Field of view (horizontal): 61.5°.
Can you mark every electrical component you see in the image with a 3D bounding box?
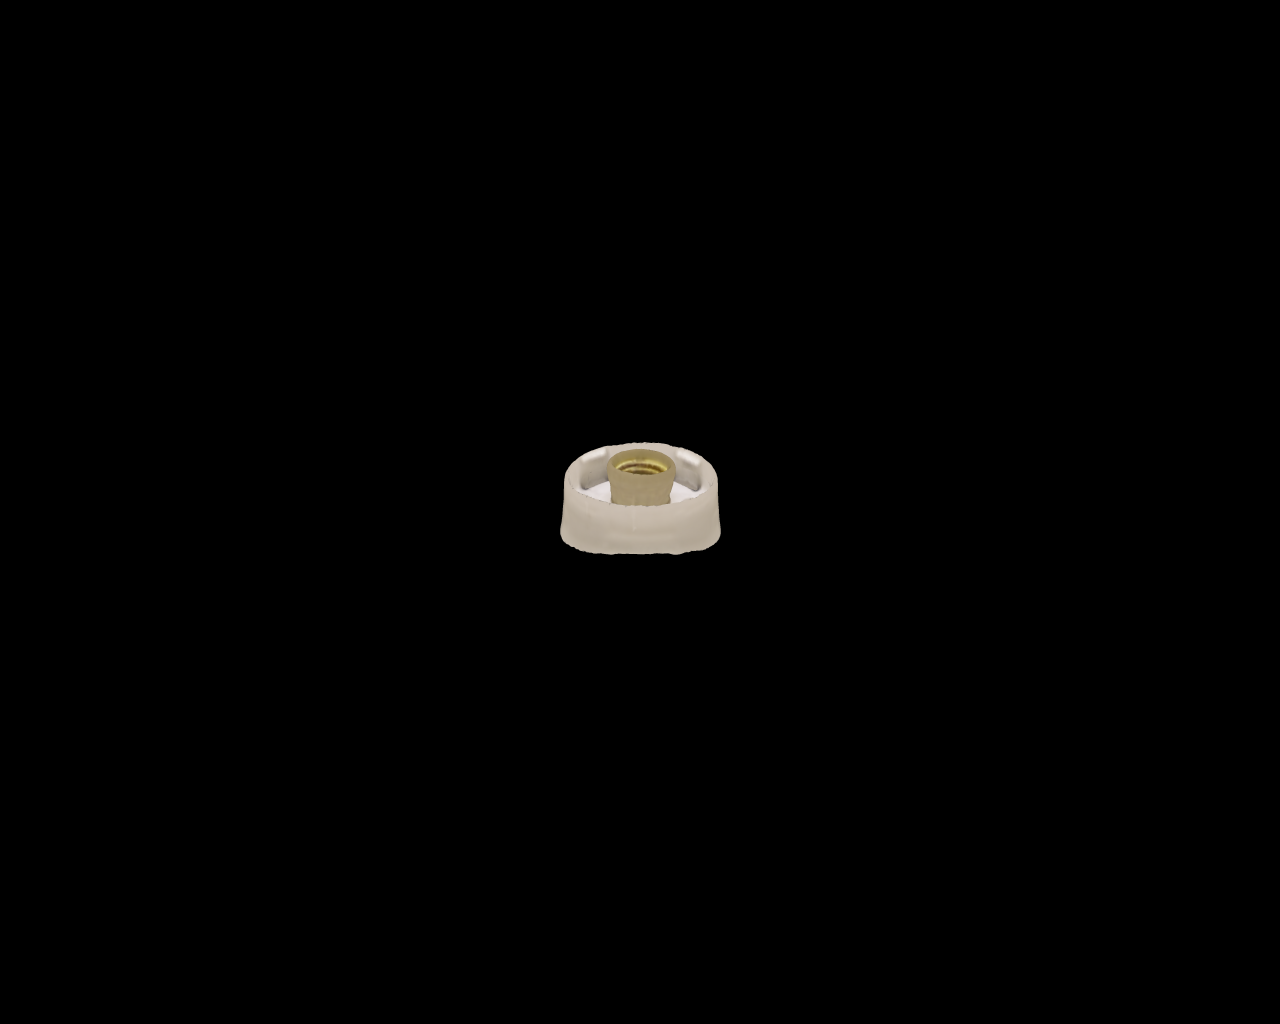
[{"bbox_3d":[0.001,-0.003,0.650,0.099,0.064,0.099,0,28,0],"label":"electrical component"}]
